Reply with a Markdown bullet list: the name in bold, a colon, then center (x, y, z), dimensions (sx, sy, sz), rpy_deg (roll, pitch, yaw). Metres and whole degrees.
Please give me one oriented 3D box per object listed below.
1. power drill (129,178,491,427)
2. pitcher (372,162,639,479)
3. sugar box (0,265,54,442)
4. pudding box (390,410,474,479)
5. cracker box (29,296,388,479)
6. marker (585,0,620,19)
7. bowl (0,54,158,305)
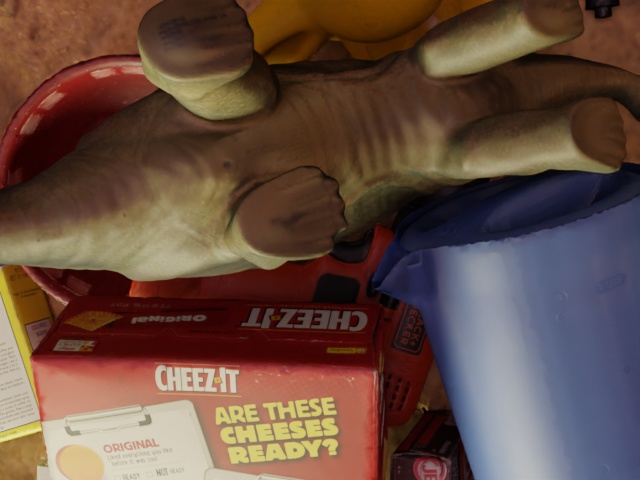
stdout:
- **power drill**: center (-0.004, 0.001, 0.616), dimensions (0.187, 0.057, 0.184), rpy_deg (17, 93, -6)
- **pitcher**: center (0.141, 0.084, 0.558), dimensions (0.149, 0.144, 0.243), rpy_deg (-7, 106, 37)
- **sugar box**: center (-0.234, 0.050, 0.729), dimensions (0.093, 0.048, 0.176), rpy_deg (-18, 88, 19)
- **pudding box**: center (0.069, 0.165, 0.624), dimensions (0.039, 0.090, 0.113), rpy_deg (3, 98, 19)
- **cracker box**: center (-0.048, 0.136, 0.556), dimensions (0.164, 0.072, 0.214), rpy_deg (1, 116, 6)
- **marker**: center (0.151, -0.184, 0.591), dimensions (0.020, 0.020, 0.121), rpy_deg (-6, 95, 18)
- **bowl**: center (-0.114, -0.034, 0.659), dimensions (0.162, 0.055, 0.162), rpy_deg (-1, 100, -4)
